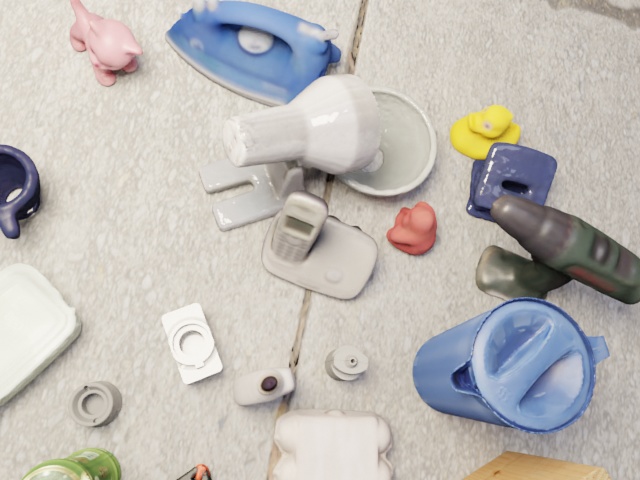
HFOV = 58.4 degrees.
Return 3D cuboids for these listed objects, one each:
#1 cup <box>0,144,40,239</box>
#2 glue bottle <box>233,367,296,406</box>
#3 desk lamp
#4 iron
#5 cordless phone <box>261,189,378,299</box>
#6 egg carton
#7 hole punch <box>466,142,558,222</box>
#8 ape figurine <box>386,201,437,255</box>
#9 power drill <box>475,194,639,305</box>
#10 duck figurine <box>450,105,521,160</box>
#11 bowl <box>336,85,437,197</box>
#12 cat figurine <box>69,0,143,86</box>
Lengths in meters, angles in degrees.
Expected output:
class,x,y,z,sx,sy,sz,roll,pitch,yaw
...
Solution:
class,x,y,z,sx,sy,sz,roll,pitch,yaw
cup,-0.381,-0.048,0.708,0.092,0.095,0.118,-19,79,-14
glue bottle,-0.062,0.168,0.663,0.078,0.173,0.037,-13,77,-12
desk lamp,-0.044,-0.107,0.719,0.203,0.213,0.118,-20,79,-14
iron,-0.096,-0.281,0.795,0.258,0.141,0.119,16,73,-5
cordless phone,0.007,0.003,0.713,0.147,0.185,0.094,18,73,-4
egg carton,0.017,0.264,0.705,0.150,0.069,0.107,3,75,-9
hole punch,0.278,-0.077,0.830,0.109,0.091,0.101,14,73,-6
ape figurine,0.133,-0.020,0.789,0.078,0.092,0.076,-22,80,-14
power drill,0.288,0.026,0.742,0.229,0.208,0.076,21,73,-3
duck figurine,0.256,-0.169,0.854,0.104,0.086,0.077,1,75,-9
bowl,0.078,-0.131,0.819,0.167,0.074,0.167,3,75,-9
cat figurine,-0.293,-0.273,0.771,0.067,0.117,0.128,-38,84,-17
